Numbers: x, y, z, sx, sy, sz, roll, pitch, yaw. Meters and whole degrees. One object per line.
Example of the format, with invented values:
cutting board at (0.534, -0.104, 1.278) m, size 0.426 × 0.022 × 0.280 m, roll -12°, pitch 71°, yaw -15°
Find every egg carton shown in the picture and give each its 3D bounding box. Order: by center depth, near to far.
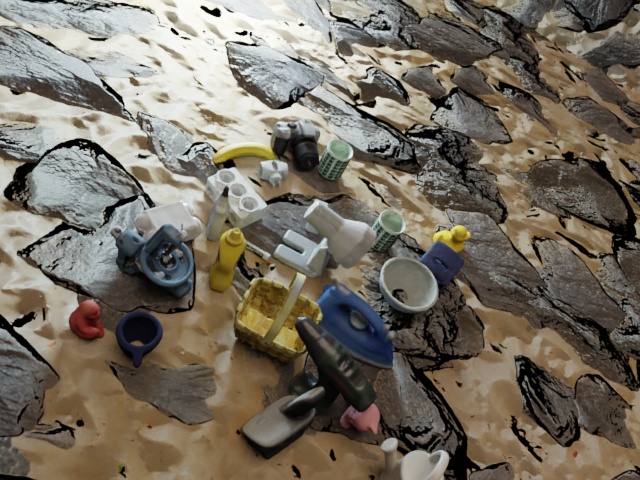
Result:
egg carton at (-0.367, -0.033, 1.393) m, size 0.151 × 0.069 × 0.107 m, roll -22°, pitch 66°, yaw -34°

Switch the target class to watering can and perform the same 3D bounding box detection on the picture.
watering can at (0.196, 0.483, 1.172) m, size 0.173 × 0.194 × 0.101 m, roll 24°, pitch 50°, yaw -5°

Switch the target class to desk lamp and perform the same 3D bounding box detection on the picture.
desk lamp at (0.013, 0.005, 1.433) m, size 0.203 × 0.213 × 0.118 m, roll 28°, pitch 50°, yaw -2°

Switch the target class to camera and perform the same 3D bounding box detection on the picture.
camera at (-0.059, -0.283, 1.689) m, size 0.143 × 0.100 × 0.136 m, roll -1°, pitch 56°, yaw -24°

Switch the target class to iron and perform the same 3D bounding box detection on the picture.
iron at (0.099, 0.197, 1.375) m, size 0.258 × 0.141 × 0.119 m, roll 38°, pitch 50°, yaw 7°

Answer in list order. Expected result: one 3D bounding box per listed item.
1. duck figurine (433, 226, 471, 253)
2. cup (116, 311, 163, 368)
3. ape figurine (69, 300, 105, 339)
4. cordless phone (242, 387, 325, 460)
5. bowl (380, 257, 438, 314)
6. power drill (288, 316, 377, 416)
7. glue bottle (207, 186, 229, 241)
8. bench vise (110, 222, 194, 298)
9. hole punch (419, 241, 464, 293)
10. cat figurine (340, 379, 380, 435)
duck figurine at (0.394, -0.010, 1.691) m, size 0.105 × 0.086 × 0.077 m, roll 8°, pitch 53°, yaw -18°
cup at (-0.377, 0.220, 1.185) m, size 0.092 × 0.095 × 0.117 m, roll 5°, pitch 54°, yaw -20°
ape figurine at (-0.480, 0.158, 1.188) m, size 0.076 × 0.092 × 0.078 m, roll 17°, pitch 51°, yaw -11°
cordless phone at (-0.068, 0.356, 1.159) m, size 0.148 × 0.185 × 0.094 m, roll -30°, pitch 71°, yaw -36°
bowl at (0.225, 0.131, 1.522) m, size 0.168 × 0.074 × 0.167 m, roll 12°, pitch 52°, yaw -15°
power drill at (0.008, 0.287, 1.226) m, size 0.229 × 0.208 × 0.076 m, roll 41°, pitch 51°, yaw 10°
glue bottle at (-0.245, -0.074, 1.407) m, size 0.037 × 0.173 × 0.078 m, roll 11°, pitch 52°, yaw -15°
bench vise at (-0.367, 0.026, 1.250) m, size 0.207 × 0.219 × 0.121 m, roll 18°, pitch 51°, yaw -10°
hole punch at (0.332, 0.075, 1.599) m, size 0.108 × 0.091 × 0.101 m, roll 39°, pitch 50°, yaw 8°
cat figurine at (0.096, 0.370, 1.263) m, size 0.067 × 0.117 × 0.128 m, roll 16°, pitch 51°, yaw -11°
